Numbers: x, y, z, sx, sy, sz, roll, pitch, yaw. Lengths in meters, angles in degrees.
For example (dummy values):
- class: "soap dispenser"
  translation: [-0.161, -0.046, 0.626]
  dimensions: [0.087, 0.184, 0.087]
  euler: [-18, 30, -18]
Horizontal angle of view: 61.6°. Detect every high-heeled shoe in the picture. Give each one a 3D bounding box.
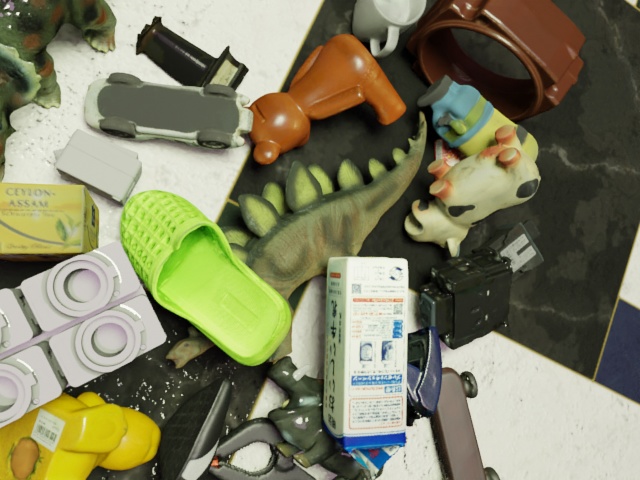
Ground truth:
- class: "high-heeled shoe"
  translation: [-0.124, 0.280, 0.612]
  dimensions: [0.145, 0.086, 0.248]
  euler: [31, 95, -33]

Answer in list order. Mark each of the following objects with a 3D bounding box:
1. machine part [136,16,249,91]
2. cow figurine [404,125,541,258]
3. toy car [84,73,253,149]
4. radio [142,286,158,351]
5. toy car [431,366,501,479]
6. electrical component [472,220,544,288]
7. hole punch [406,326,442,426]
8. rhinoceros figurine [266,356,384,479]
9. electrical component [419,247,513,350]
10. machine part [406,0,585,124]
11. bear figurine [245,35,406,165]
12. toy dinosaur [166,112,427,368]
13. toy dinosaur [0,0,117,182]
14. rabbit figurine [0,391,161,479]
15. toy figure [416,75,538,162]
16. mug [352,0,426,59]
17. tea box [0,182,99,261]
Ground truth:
- class: "machine part"
  translation: [-0.167, -0.230, 0.695]
  dimensions: [0.139, 0.039, 0.084]
  euler: [28, 86, -15]
- class: "cow figurine"
  translation: [0.202, -0.054, 0.733]
  dimensions: [0.127, 0.195, 0.085]
  euler: [44, 34, -28]
- class: "toy car"
  translation: [-0.184, -0.156, 0.659]
  dimensions: [0.202, 0.056, 0.073]
  euler: [6, 84, -4]
- class: "radio"
  translation: [-0.296, 0.109, 0.571]
  dimensions: [0.230, 0.131, 0.073]
  euler: [-12, 88, -18]
- class: "toy car"
  translation: [0.190, 0.279, 0.753]
  dimensions: [0.089, 0.053, 0.202]
  euler: [-12, 85, -14]
- class: "electrical component"
  translation: [0.299, 0.013, 0.816]
  dimensions: [0.119, 0.048, 0.074]
  euler: [-31, 96, -16]
- class: "hole punch"
  translation: [0.110, 0.175, 0.701]
  dimensions: [0.092, 0.142, 0.116]
  euler: [-15, 78, -23]
- class: "rhinoceros figurine"
  translation: [0.004, 0.225, 0.654]
  dimensions: [0.190, 0.073, 0.112]
  euler: [46, 68, -4]
- class: "electrical component"
  translation: [0.201, 0.084, 0.751]
  dimensions: [0.134, 0.058, 0.114]
  euler: [-18, 117, -19]
- class: "machine part"
  translation: [0.232, -0.253, 0.737]
  dimensions: [0.201, 0.201, 0.087]
  euler: [36, 78, -12]
- class: "bear figurine"
  translation: [-0.005, -0.170, 0.712]
  dimensions: [0.196, 0.120, 0.131]
  euler: [-43, 144, 8]
- class: "toy dinosaur"
  translation: [-0.001, -0.002, 0.693]
  dimensions: [0.471, 0.105, 0.198]
  euler: [-35, 93, -21]
- class: "toy dinosaur"
  translation: [-0.298, -0.252, 0.573]
  dimensions: [0.131, 0.192, 0.404]
  euler: [30, 78, -15]
- class: "rabbit figurine"
  translation: [-0.254, 0.221, 0.576]
  dimensions: [0.163, 0.173, 0.122]
  euler: [4, 80, 27]
- class: "toy figure"
  translation: [0.222, -0.153, 0.750]
  dimensions: [0.180, 0.089, 0.082]
  euler: [42, 80, -13]
- class: "mug"
  translation: [0.088, -0.305, 0.745]
  dimensions: [0.081, 0.107, 0.109]
  euler: [-3, 90, -18]
- class: "tea box"
  translation: [-0.289, -0.013, 0.565]
  dimensions: [0.098, 0.170, 0.068]
  euler: [1, 86, -19]
